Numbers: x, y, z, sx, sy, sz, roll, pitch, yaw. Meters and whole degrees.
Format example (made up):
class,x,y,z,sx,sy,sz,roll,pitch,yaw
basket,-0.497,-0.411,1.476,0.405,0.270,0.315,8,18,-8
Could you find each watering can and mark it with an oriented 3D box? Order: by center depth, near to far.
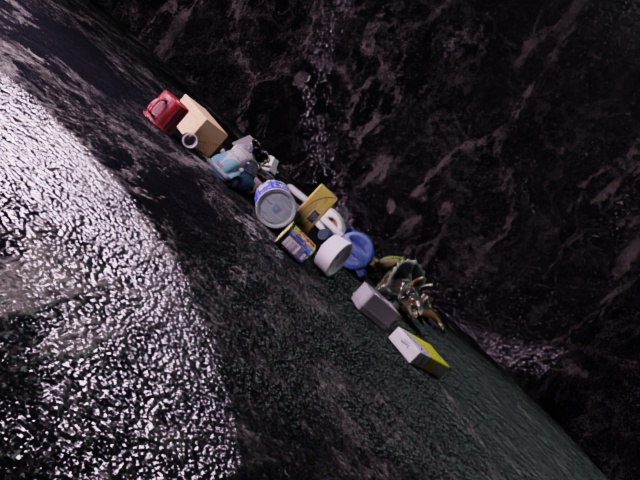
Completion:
class,x,y,z,sx,sy,sz,roll,pitch,yaw
watering can,0.007,-0.110,2.178,0.349,0.104,0.224,44,5,9

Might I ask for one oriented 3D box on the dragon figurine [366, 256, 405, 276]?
class,x,y,z,sx,sy,sz,roll,pitch,yaw
dragon figurine,0.226,0.094,2.103,0.243,0.123,0.406,12,-10,14

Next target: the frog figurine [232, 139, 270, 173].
class,x,y,z,sx,sy,sz,roll,pitch,yaw
frog figurine,-0.278,-0.299,1.890,0.159,0.124,0.136,0,-16,39
